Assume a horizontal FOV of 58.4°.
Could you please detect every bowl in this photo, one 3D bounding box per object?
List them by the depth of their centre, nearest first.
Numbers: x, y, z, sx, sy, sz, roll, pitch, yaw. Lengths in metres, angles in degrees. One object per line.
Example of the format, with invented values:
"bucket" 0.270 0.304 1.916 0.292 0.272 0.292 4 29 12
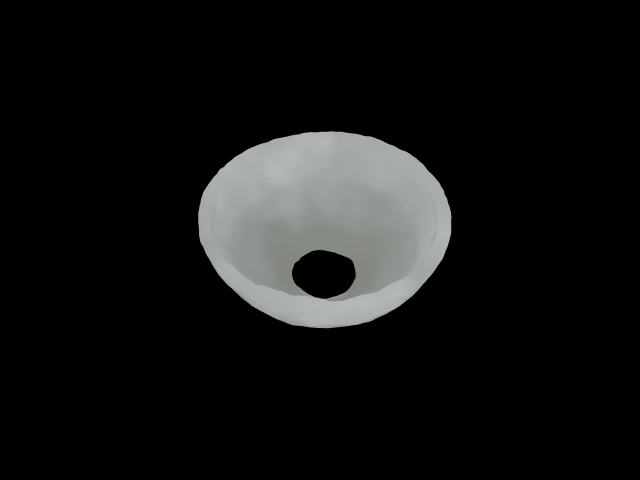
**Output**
"bowl" 0.004 0.001 0.400 0.167 0.075 0.167 0 47 0
